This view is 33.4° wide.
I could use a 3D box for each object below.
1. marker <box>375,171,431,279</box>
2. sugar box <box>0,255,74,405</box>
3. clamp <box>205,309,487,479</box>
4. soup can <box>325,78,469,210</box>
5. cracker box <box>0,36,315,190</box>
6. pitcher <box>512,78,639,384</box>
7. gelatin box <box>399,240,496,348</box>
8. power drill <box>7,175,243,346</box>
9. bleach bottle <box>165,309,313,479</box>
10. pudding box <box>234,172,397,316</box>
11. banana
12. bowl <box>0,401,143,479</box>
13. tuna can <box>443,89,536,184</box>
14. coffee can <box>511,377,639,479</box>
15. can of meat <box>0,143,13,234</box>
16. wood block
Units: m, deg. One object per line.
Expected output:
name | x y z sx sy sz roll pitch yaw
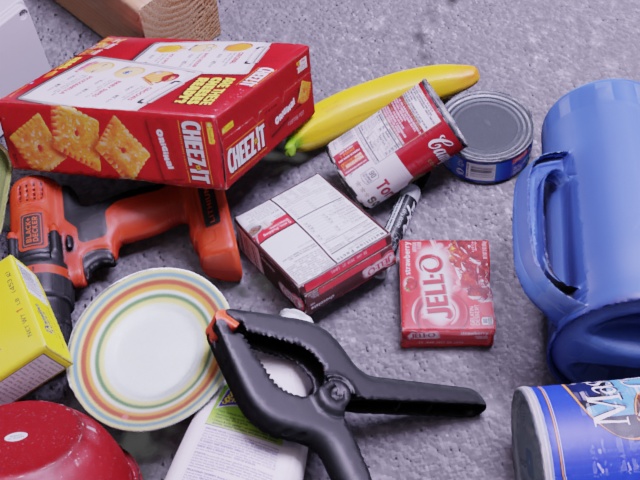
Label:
marker | 0.068 -0.019 0.903 0.020 0.020 0.121 16 56 15
sugar box | -0.278 0.098 0.792 0.176 0.048 0.093 -33 57 1
clamp | 0.006 0.123 0.740 0.210 0.036 0.164 30 48 -3
soup can | 0.064 -0.079 0.896 0.102 0.068 0.068 -33 54 11
cracker box | -0.134 -0.111 0.900 0.214 0.072 0.164 8 32 25
pitcher | 0.224 -0.012 0.816 0.145 0.149 0.242 -8 49 13
gelatin box | 0.100 0.042 0.849 0.073 0.030 0.089 0 53 4
power drill | -0.161 0.012 0.872 0.187 0.057 0.184 -11 57 -5
bleach bottle | -0.049 0.157 0.756 0.102 0.068 0.250 17 53 7
pudding box | -0.006 0.001 0.868 0.090 0.039 0.114 -29 45 -18
banana | 0.046 -0.117 0.957 0.197 0.037 0.070 -25 34 -15
bowl | -0.204 0.157 0.727 0.162 0.055 0.162 -2 24 1
tuna can | 0.145 -0.091 0.941 0.086 0.034 0.086 -2 53 3
coffee can | 0.209 0.144 0.722 0.140 0.103 0.103 -5 54 -1
can of meat | -0.310 -0.032 0.893 0.084 0.057 0.102 -27 47 28
wood block | -0.202 -0.263 1.056 0.090 0.091 0.206 -40 61 -23
